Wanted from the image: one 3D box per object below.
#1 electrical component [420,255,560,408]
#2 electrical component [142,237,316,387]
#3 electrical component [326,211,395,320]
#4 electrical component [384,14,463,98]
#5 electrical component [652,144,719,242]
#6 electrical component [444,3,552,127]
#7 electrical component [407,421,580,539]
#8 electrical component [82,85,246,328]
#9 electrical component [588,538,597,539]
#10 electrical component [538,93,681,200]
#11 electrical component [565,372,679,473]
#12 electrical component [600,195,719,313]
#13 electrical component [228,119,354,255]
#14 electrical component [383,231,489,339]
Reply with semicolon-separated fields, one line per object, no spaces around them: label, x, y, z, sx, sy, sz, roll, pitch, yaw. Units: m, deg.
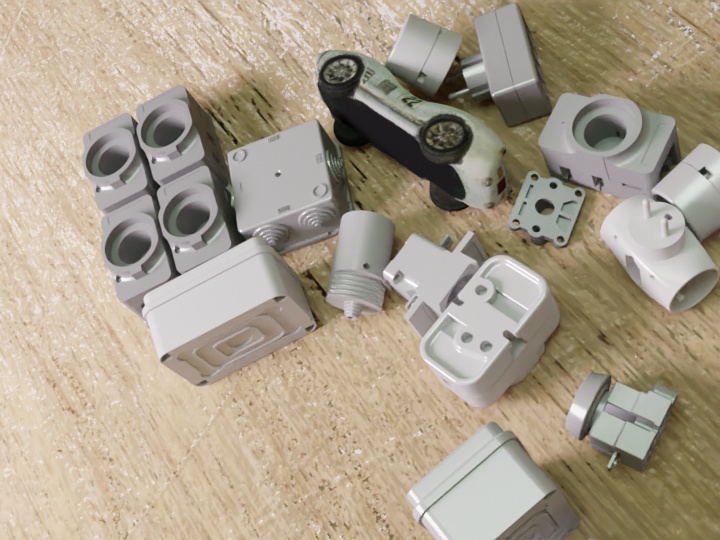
electrical component;0.094;0.046;0.756;0.054;0.059;0.095;35;80;32
electrical component;-0.101;0.033;0.831;0.113;0.078;0.057;-27;60;7
electrical component;0.000;0.000;0.828;0.043;0.043;0.081;0;64;22
electrical component;0.050;-0.175;0.873;0.047;0.055;0.055;26;72;-5
electrical component;0.239;-0.052;0.753;0.047;0.055;0.055;-40;56;3
electrical component;0.105;-0.159;0.867;0.076;0.047;0.083;-18;59;16
electrical component;0.085;0.150;0.673;0.078;0.113;0.057;-40;59;-2
electrical component;-0.167;-0.060;0.917;0.105;0.060;0.186;-26;57;8
electrical component;0.148;0.207;0.648;0.061;0.061;0.096;24;75;30
electrical component;0.184;-0.092;0.794;0.089;0.055;0.050;20;73;29
electrical component;0.169;0.098;0.708;0.055;0.048;0.066;25;75;23
electrical component;0.203;-0.020;0.735;0.043;0.079;0.077;-34;56;-3
electrical component;-0.058;-0.067;0.884;0.100;0.048;0.099;-19;58;12
electrical component;0.056;0.007;0.803;0.064;0.042;0.081;31;78;35
